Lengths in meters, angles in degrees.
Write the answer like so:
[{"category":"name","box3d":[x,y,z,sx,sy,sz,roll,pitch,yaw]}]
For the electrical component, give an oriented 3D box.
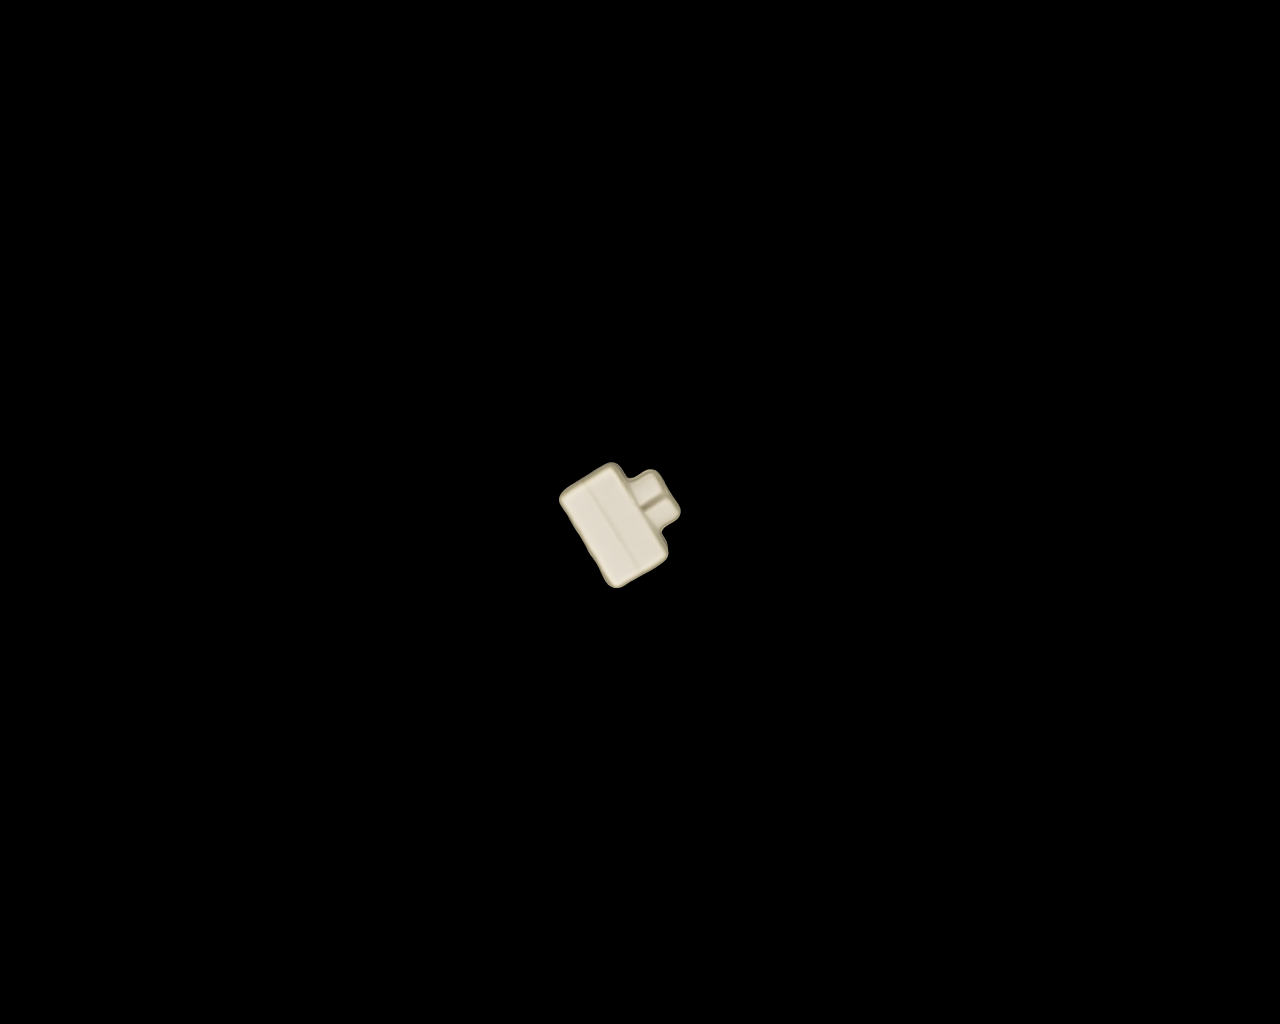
[{"category":"electrical component","box3d":[0.001,-0.003,0.650,0.077,0.065,0.047,-32,4,2]}]
